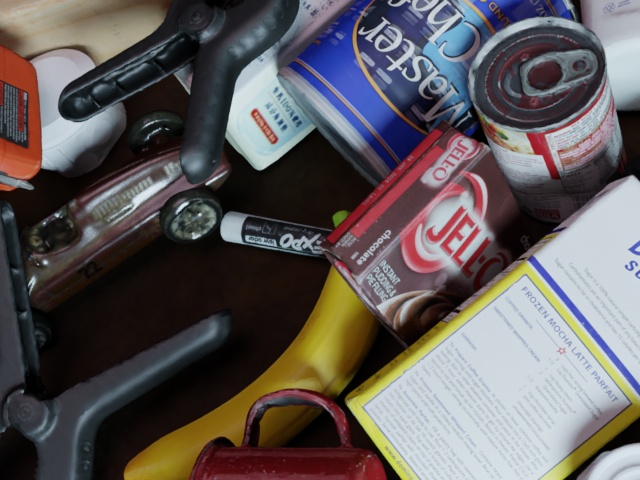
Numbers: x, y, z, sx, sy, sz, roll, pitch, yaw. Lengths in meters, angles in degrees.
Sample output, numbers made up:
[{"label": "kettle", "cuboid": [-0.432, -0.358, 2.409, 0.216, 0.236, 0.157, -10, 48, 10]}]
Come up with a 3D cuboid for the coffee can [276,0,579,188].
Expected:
[{"label": "coffee can", "cuboid": [0.060, -0.104, 0.607, 0.140, 0.102, 0.103, -43, 55, 0]}]

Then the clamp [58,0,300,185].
[{"label": "clamp", "cuboid": [-0.075, -0.116, 0.621, 0.120, 0.039, 0.171, 20, 68, 24]}]

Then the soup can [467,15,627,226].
[{"label": "soup can", "cuboid": [0.122, -0.059, 0.560, 0.069, 0.102, 0.068, -10, 59, 18]}]

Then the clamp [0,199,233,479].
[{"label": "clamp", "cuboid": [-0.169, 0.089, 0.617, 0.165, 0.036, 0.210, 32, 89, 12]}]

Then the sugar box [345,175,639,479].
[{"label": "sugar box", "cuboid": [0.107, 0.059, 0.516, 0.176, 0.048, 0.093, -38, 87, -3]}]

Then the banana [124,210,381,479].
[{"label": "banana", "cuboid": [-0.025, 0.077, 0.586, 0.198, 0.037, 0.070, -49, 47, -3]}]

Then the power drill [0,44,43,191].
[{"label": "power drill", "cuboid": [-0.256, -0.045, 0.707, 0.188, 0.057, 0.184, -42, 46, 31]}]

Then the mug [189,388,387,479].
[{"label": "mug", "cuboid": [-0.012, 0.131, 0.519, 0.082, 0.093, 0.117, -3, 69, 16]}]

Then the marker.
[{"label": "marker", "cuboid": [-0.004, 0.001, 0.632, 0.121, 0.020, 0.020, 10, 67, 28]}]

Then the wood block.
[{"label": "wood block", "cuboid": [-0.178, -0.173, 0.761, 0.206, 0.090, 0.091, -12, 59, 17]}]

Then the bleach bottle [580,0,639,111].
[{"label": "bleach bottle", "cuboid": [0.203, -0.197, 0.627, 0.103, 0.068, 0.250, -8, 58, 23]}]

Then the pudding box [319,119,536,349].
[{"label": "pudding box", "cuboid": [0.060, 0.007, 0.543, 0.090, 0.113, 0.039, -45, 52, -5]}]
